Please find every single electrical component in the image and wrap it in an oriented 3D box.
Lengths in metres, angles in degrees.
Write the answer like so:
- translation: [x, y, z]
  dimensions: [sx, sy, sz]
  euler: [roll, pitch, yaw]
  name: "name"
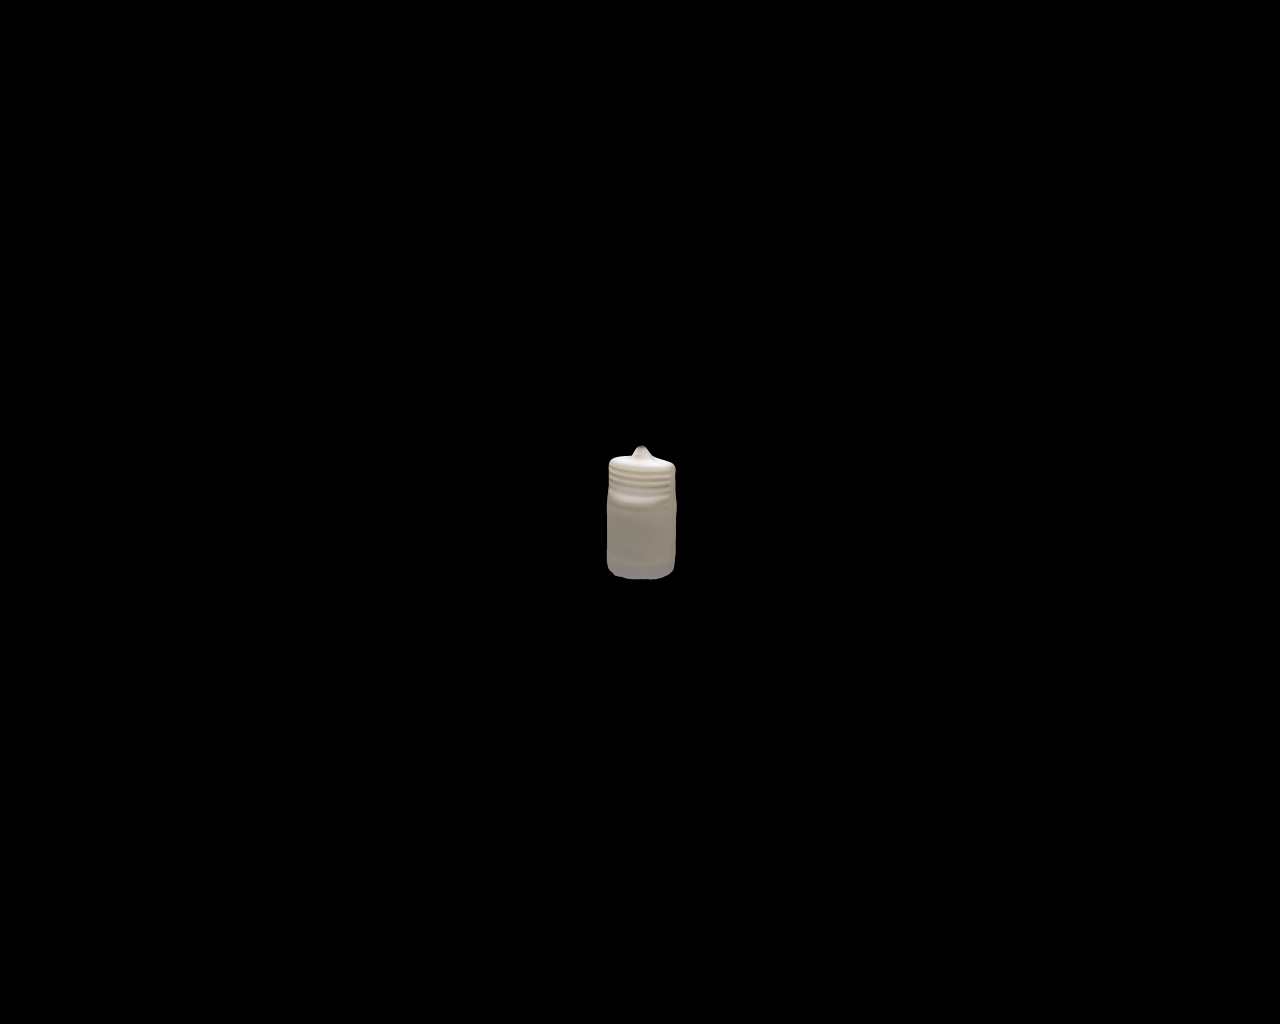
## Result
- translation: [0.001, -0.003, 0.650]
  dimensions: [0.043, 0.080, 0.043]
  euler: [0, 18, 0]
  name: "electrical component"
